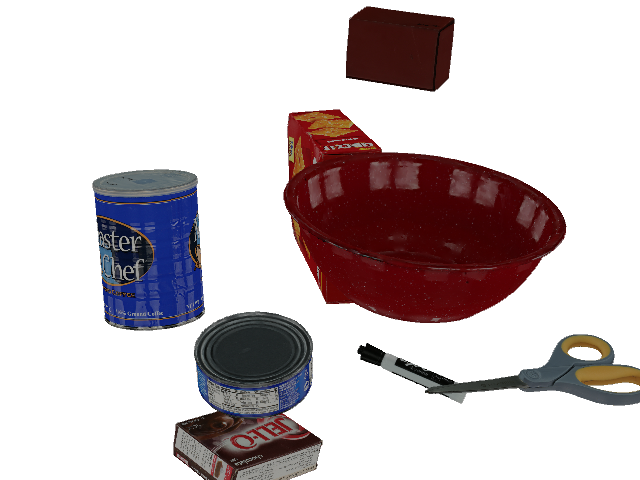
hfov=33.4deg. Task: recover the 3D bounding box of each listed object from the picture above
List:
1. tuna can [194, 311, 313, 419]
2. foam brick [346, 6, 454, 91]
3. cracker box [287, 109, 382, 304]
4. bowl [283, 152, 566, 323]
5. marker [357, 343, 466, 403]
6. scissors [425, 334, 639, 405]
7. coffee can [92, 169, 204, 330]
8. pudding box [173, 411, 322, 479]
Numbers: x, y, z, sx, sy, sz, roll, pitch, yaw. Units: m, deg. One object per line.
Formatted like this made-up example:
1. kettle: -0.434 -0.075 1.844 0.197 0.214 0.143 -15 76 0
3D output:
1. tuna can: -0.048 0.090 0.775 0.086 0.034 0.086 -1 32 0
2. foam brick: 0.065 -0.158 0.876 0.078 0.051 0.053 12 26 18
3. cracker box: 0.013 -0.044 1.172 0.072 0.164 0.214 -5 19 -8
4. bowl: 0.057 0.002 0.621 0.162 0.055 0.162 4 25 -2
5. marker: 0.095 0.137 1.113 0.121 0.020 0.020 23 5 11
6. scissors: 0.180 0.107 0.904 0.201 0.016 0.096 5 29 -7
7. coffee can: -0.170 0.007 1.066 0.103 0.140 0.103 -2 15 0
8. pudding box: -0.069 0.195 1.006 0.113 0.039 0.090 -12 28 -44
